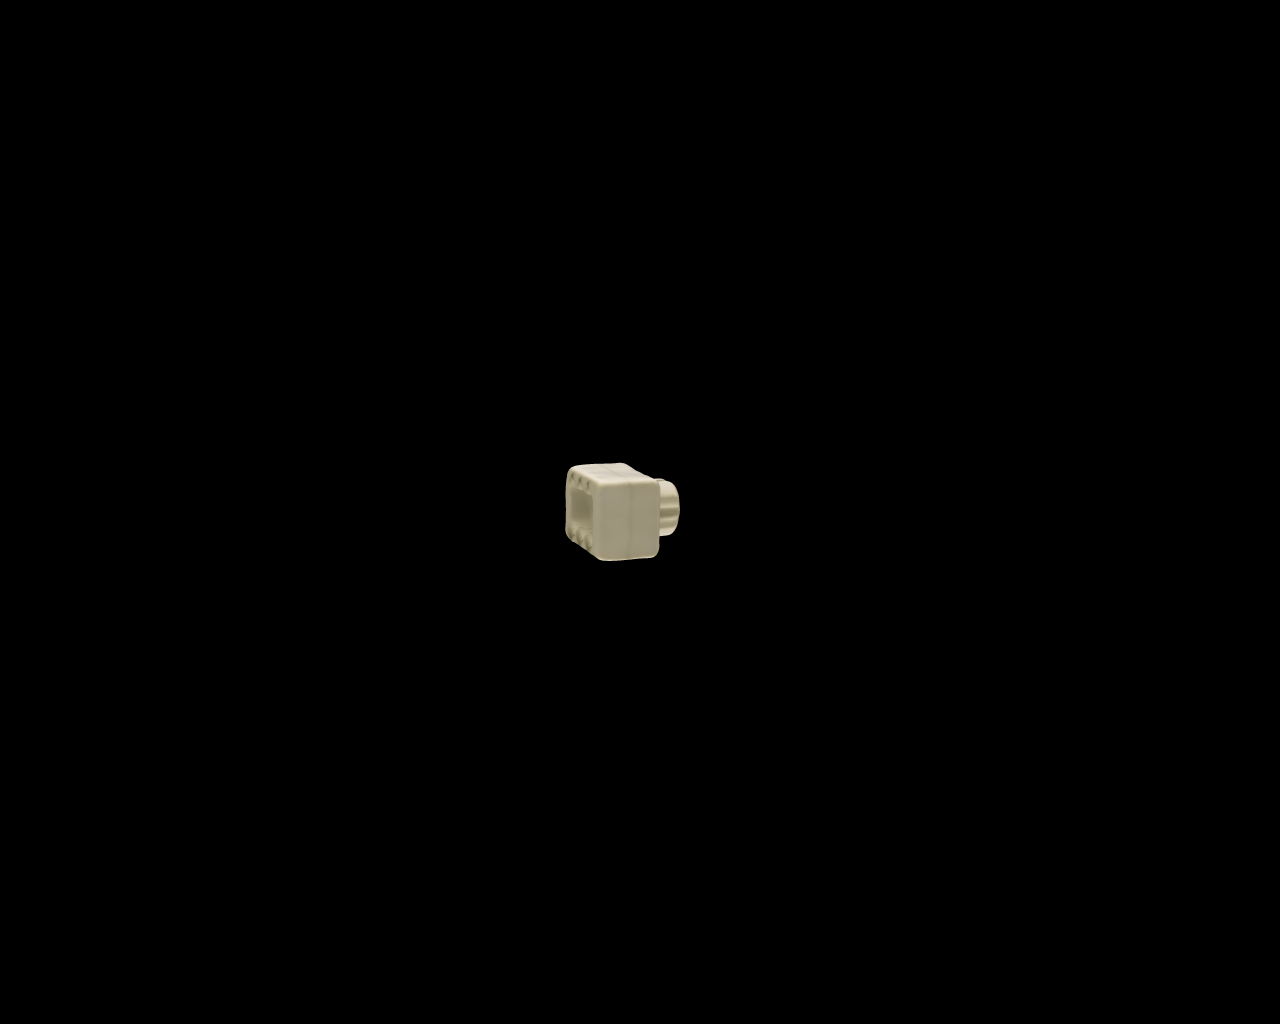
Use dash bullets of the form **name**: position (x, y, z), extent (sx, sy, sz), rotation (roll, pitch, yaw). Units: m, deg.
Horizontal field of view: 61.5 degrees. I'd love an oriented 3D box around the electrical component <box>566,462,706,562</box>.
- **electrical component**: position (0.001, -0.003, 0.650), extent (0.077, 0.047, 0.066), rotation (-4, 13, -19)
